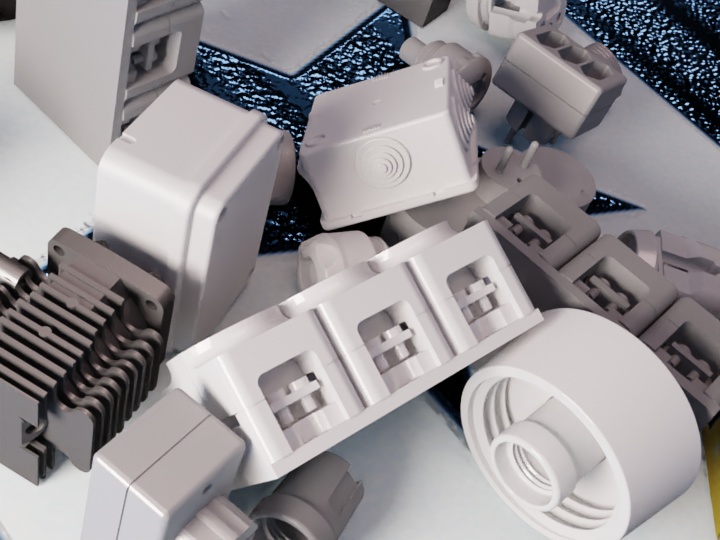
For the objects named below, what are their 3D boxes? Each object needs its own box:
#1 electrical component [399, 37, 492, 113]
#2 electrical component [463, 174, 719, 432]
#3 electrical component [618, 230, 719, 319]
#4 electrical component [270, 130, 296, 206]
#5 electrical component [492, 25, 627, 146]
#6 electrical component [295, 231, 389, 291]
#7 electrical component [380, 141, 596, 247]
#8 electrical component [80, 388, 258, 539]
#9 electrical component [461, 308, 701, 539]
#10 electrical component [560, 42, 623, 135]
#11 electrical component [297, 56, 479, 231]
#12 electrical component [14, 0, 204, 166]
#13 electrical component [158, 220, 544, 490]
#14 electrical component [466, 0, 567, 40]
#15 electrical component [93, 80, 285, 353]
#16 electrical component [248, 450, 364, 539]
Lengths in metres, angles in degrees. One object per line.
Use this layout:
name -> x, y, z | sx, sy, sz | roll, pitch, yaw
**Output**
electrical component -> 0.054, -0.133, 0.718 | 0.048, 0.048, 0.062 | -28, 57, -37
electrical component -> 0.117, 0.033, 0.560 | 0.150, 0.089, 0.062 | 42, 49, 18
electrical component -> 0.174, 0.010, 0.625 | 0.057, 0.058, 0.078 | 18, 46, -8
electrical component -> -0.072, -0.056, 0.585 | 0.077, 0.043, 0.079 | 0, 6, -21
electrical component -> 0.120, -0.107, 0.697 | 0.066, 0.076, 0.047 | 40, 35, 17
electrical component -> 0.000, 0.000, 0.579 | 0.062, 0.043, 0.043 | -6, 52, -27
electrical component -> 0.082, -0.047, 0.630 | 0.138, 0.073, 0.052 | -14, 56, -30
electrical component -> -0.067, 0.105, 0.431 | 0.076, 0.083, 0.047 | 37, 47, 14
electrical component -> 0.095, 0.079, 0.502 | 0.060, 0.108, 0.108 | -32, 66, -32
electrical component -> 0.156, -0.129, 0.753 | 0.043, 0.043, 0.081 | 41, 48, 17
electrical component -> 0.017, -0.073, 0.597 | 0.100, 0.048, 0.099 | -15, 29, 13
electrical component -> -0.133, -0.142, 0.582 | 0.089, 0.150, 0.062 | 42, 50, 18
electrical component -> -0.007, 0.036, 0.490 | 0.150, 0.089, 0.061 | -27, 88, -30
electrical component -> 0.114, -0.199, 0.783 | 0.057, 0.078, 0.058 | 21, 43, 26
electrical component -> -0.084, -0.023, 0.519 | 0.057, 0.113, 0.078 | 25, 46, 7
electrical component -> -0.023, 0.107, 0.477 | 0.040, 0.040, 0.046 | 31, 41, 8
